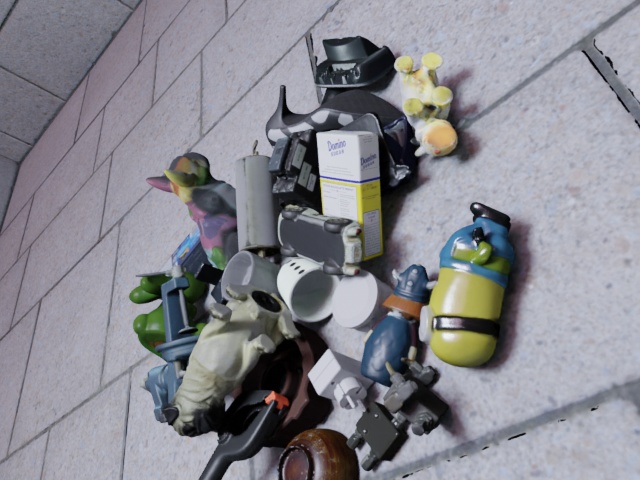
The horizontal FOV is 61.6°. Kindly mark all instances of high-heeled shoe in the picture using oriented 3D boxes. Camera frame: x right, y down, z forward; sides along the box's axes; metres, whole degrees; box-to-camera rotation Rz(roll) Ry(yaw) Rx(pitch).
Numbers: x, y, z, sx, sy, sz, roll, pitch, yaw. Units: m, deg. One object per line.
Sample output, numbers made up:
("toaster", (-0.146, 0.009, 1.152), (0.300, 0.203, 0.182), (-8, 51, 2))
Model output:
("high-heeled shoe", (0.018, -0.178, 0.907), (0.249, 0.145, 0.086), (19, 46, 18))

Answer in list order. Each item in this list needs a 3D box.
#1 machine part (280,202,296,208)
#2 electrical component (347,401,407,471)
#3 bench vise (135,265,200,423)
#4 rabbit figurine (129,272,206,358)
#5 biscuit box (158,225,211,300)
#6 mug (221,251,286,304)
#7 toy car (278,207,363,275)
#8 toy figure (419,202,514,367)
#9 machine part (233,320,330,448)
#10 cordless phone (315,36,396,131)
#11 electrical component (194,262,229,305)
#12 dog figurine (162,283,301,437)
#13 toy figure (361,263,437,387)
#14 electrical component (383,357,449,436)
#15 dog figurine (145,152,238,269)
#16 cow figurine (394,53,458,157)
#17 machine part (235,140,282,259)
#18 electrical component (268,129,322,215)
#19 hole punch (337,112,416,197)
("machine part", (-0.036, -0.092, 0.955), (0.084, 0.039, 0.139), (-27, 52, 47))
("electrical component", (0.072, 0.229, 0.653), (0.094, 0.021, 0.063), (-55, 38, 10))
("bench vise", (-0.227, 0.165, 0.882), (0.224, 0.129, 0.240), (-26, 72, 47))
("rabbit figurine", (-0.288, 0.130, 1.037), (0.121, 0.159, 0.170), (-41, 27, 39))
("biscuit box", (-0.267, 0.043, 1.114), (0.202, 0.062, 0.059), (-47, 40, 18))
("mug", (-0.100, 0.079, 0.869), (0.109, 0.107, 0.081), (-41, 42, 31))
("toy car", (-0.002, -0.002, 0.770), (0.202, 0.056, 0.073), (19, 111, 54))
("toy figure", (0.170, 0.052, 0.602), (0.089, 0.082, 0.180), (13, 77, 53))
("machine part", (-0.053, 0.208, 0.781), (0.179, 0.056, 0.179), (-27, 49, 36))
("cordless phone", (0.043, -0.253, 0.943), (0.147, 0.088, 0.184), (21, 97, 51))
("electrical component", (-0.151, 0.076, 0.919), (0.075, 0.119, 0.048), (-58, 38, 2))
("dog figurine", (-0.130, 0.169, 0.760), (0.121, 0.172, 0.190), (39, 111, 16))
("toy figure", (0.098, 0.104, 0.671), (0.058, 0.064, 0.154), (116, 179, -79))
("electrical component", (0.106, 0.170, 0.597), (0.078, 0.102, 0.045), (35, 104, 29))
("dog figurine", (-0.212, -0.053, 0.985), (0.109, 0.219, 0.191), (-12, 59, 49))
("cow figurine", (0.151, -0.173, 0.755), (0.068, 0.098, 0.167), (-10, 63, 7))
("machine part", (-0.110, -0.059, 0.950), (0.079, 0.079, 0.243), (-20, 70, 41))
("electrical component", (-0.018, -0.110, 0.866), (0.058, 0.134, 0.115), (-3, 65, 47))
("hole punch", (0.085, -0.123, 0.809), (0.142, 0.092, 0.115), (-20, 87, 42))
